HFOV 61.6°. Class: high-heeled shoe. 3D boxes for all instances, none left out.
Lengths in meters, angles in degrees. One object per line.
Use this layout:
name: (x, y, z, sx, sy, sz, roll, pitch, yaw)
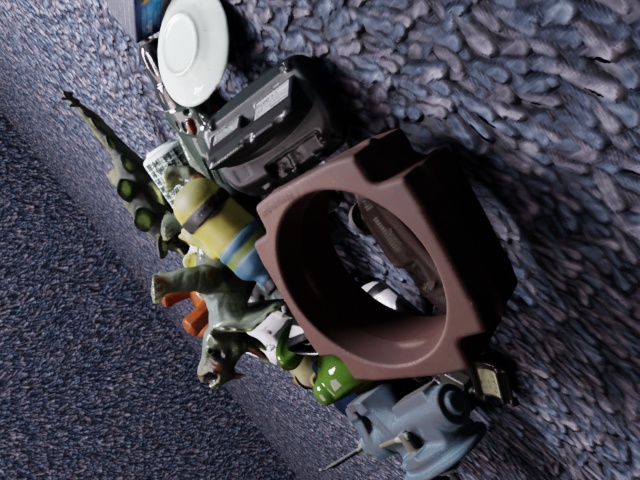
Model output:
high-heeled shoe: (0.046, 0.121, 0.644, 0.086, 0.145, 0.249, 39, 177, -30)

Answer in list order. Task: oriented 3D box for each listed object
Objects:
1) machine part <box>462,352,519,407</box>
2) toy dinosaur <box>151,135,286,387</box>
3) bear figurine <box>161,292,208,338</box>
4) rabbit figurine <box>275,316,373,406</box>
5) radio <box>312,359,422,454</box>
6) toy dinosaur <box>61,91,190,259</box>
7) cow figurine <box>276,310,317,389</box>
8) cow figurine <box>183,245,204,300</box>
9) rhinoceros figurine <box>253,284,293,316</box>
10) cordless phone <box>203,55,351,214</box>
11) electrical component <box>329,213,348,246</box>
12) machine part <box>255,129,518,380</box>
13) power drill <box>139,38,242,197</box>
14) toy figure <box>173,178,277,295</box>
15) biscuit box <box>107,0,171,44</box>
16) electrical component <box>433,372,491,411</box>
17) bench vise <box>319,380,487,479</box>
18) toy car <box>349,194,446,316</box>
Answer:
machine part: (0.163, 0.141, 0.628, 0.139, 0.039, 0.084, 19, 150, 47)
toy dinosaur: (-0.145, 0.004, 0.804, 0.131, 0.192, 0.405, 128, 146, -62)
bear figurine: (-0.222, 0.147, 1.054, 0.120, 0.132, 0.195, 42, 149, 23)
rabbit figurine: (0.010, 0.147, 0.798, 0.170, 0.159, 0.121, 58, 170, 21)
radio: (0.096, 0.266, 0.888, 0.230, 0.073, 0.131, 20, 143, 52)
toy dinosaur: (-0.329, -0.089, 1.021, 0.470, 0.105, 0.199, 57, 173, -34)
cow figurine: (-0.050, 0.207, 1.045, 0.194, 0.085, 0.127, 59, 161, -12)
cow figurine: (-0.207, 0.019, 0.961, 0.098, 0.068, 0.167, -134, 42, -78)
rhinoceros figurine: (-0.085, 0.064, 0.923, 0.190, 0.073, 0.112, 40, 144, 27)
cordless phone: (-0.015, -0.087, 0.566, 0.147, 0.089, 0.184, -29, 137, 27)
electrical component: (-0.001, -0.002, 0.694, 0.119, 0.048, 0.075, 52, 157, -5)
machine part: (0.052, 0.019, 0.481, 0.201, 0.087, 0.201, -21, 101, 48)
power drill: (-0.132, -0.145, 0.679, 0.208, 0.086, 0.231, 18, 142, 45)
toy figure: (-0.111, -0.008, 0.705, 0.180, 0.082, 0.089, 42, 143, 5)
biscuit box: (-0.197, -0.306, 0.582, 0.063, 0.059, 0.202, 48, 156, 2)
electrical component: (0.178, 0.188, 0.686, 0.094, 0.021, 0.063, 21, 143, 47)
bench vise: (0.140, 0.288, 0.684, 0.241, 0.129, 0.223, 54, 128, 13)
toy car: (0.099, 0.016, 0.542, 0.202, 0.053, 0.089, 48, 159, 3)
